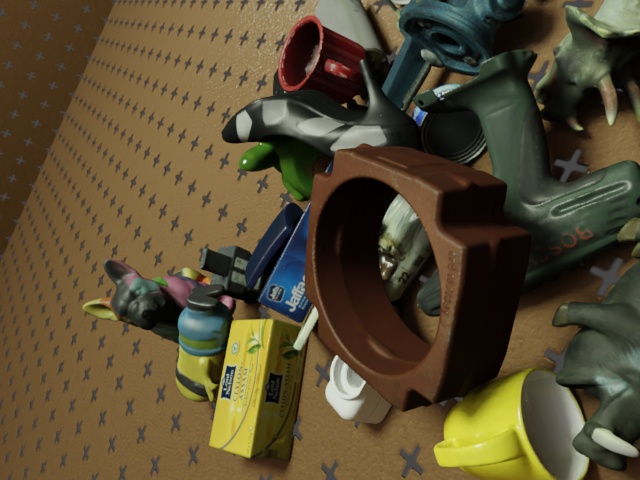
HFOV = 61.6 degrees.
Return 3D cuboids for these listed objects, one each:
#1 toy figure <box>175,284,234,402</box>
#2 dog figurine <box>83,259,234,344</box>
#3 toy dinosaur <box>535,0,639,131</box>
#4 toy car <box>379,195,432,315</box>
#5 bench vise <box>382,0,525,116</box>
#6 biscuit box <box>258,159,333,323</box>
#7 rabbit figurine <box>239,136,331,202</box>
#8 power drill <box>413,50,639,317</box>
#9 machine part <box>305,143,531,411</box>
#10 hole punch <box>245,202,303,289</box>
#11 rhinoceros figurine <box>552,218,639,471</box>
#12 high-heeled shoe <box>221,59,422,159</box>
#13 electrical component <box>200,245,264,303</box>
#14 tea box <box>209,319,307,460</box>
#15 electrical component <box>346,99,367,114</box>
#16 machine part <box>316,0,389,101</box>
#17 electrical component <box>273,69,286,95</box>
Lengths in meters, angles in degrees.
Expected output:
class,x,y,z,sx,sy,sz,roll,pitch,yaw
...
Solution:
class,x,y,z,sx,sy,sz,roll,pitch,yaw
toy figure,-0.167,0.151,0.776,0.089,0.082,0.180,15,119,29
dog figurine,-0.256,0.091,0.842,0.192,0.219,0.108,32,94,50
toy dinosaur,0.331,-0.262,0.423,0.405,0.131,0.192,-40,63,19
toy car,0.085,0.020,0.610,0.201,0.056,0.074,-58,39,12
bench vise,0.123,-0.224,0.638,0.224,0.128,0.240,31,93,54
biscuit box,-0.001,-0.002,0.651,0.202,0.063,0.059,-62,-1,0
rabbit figurine,-0.032,-0.110,0.754,0.170,0.159,0.121,-149,73,-66
power drill,0.158,-0.050,0.495,0.232,0.086,0.207,-24,78,34
machine part,0.074,0.026,0.476,0.201,0.087,0.201,32,123,50
hole punch,-0.052,0.012,0.749,0.142,0.092,0.116,-58,35,19
rhinoceros figurine,0.241,0.075,0.398,0.112,0.073,0.190,33,96,40
high-heeled shoe,-0.004,-0.104,0.613,0.249,0.086,0.145,-14,97,38
electrical component,-0.135,0.048,0.800,0.048,0.119,0.075,-9,68,47
tea box,-0.080,0.193,0.709,0.098,0.068,0.169,-12,65,46
electrical component,0.063,-0.159,0.707,0.094,0.063,0.021,-93,16,-54
machine part,0.045,-0.294,0.789,0.079,0.079,0.243,-39,46,31
electrical component,-0.038,-0.253,0.850,0.115,0.058,0.134,133,142,-61
